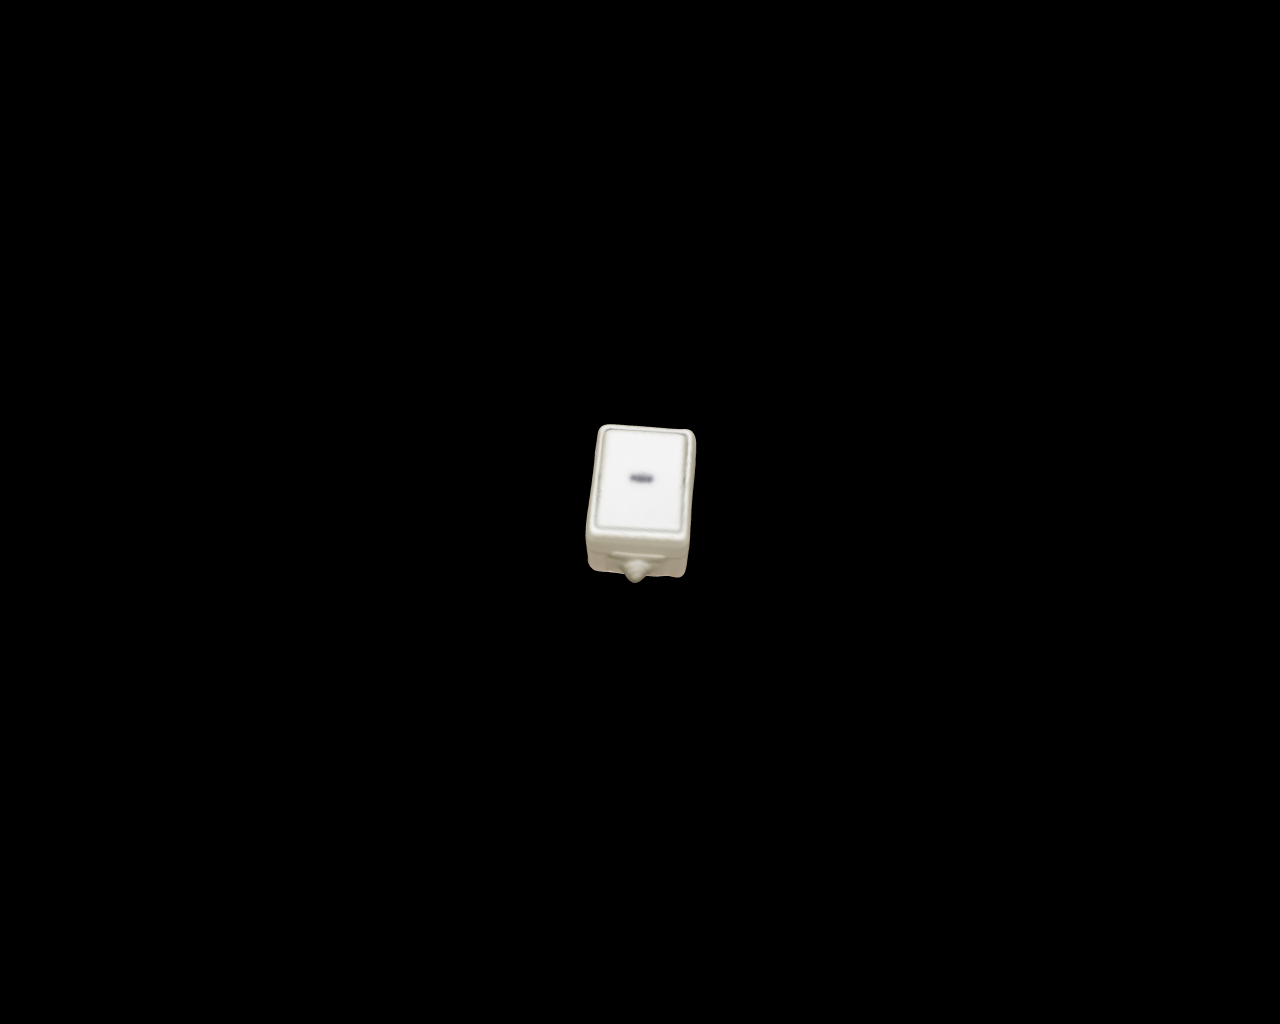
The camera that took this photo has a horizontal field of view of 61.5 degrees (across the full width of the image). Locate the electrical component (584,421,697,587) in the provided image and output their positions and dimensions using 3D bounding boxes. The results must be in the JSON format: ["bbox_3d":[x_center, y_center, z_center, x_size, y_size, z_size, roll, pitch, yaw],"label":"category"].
[{"bbox_3d":[0.001,-0.003,0.650,0.062,0.096,0.061,4,-28,2],"label":"electrical component"}]
